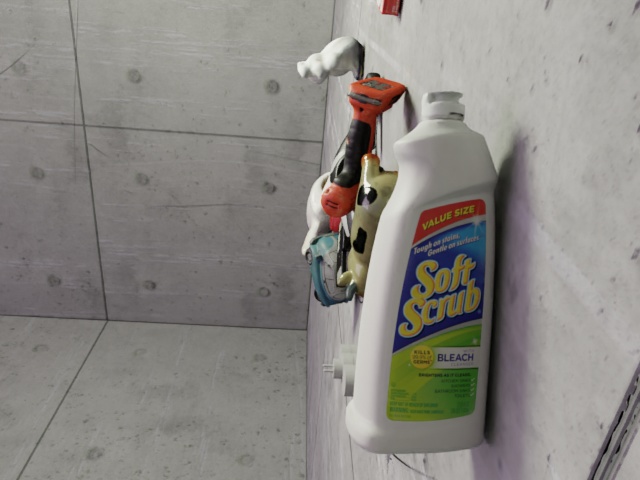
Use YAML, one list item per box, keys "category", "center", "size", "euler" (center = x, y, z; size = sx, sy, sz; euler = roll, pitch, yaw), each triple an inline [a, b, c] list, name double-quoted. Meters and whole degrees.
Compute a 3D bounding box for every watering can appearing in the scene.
- category: "watering can"
  center: [0.004, -0.074, 1.470]
  size: [0.104, 0.354, 0.220]
  euler: [20, -26, 3]

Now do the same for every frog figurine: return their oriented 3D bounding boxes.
- category: "frog figurine"
  center: [0.026, -0.449, 1.283]
  size: [0.159, 0.120, 0.140]
  euler: [5, 33, -4]
